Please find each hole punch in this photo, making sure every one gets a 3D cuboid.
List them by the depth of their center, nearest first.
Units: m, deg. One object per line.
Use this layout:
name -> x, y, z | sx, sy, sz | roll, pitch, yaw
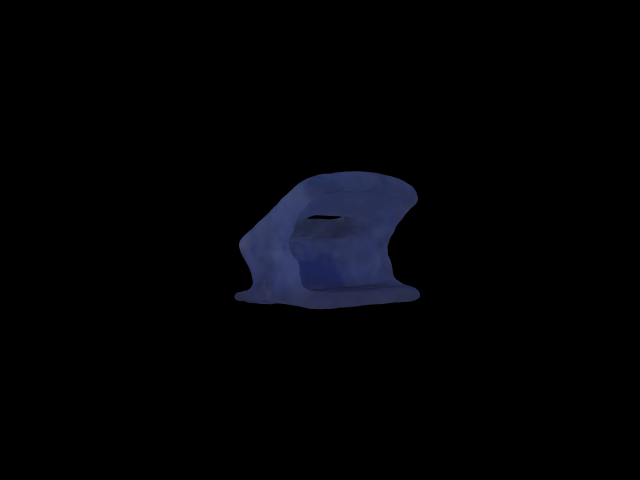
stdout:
hole punch -> 0.004, 0.001, 0.400 | 0.109, 0.091, 0.100 | 0, 0, -39
